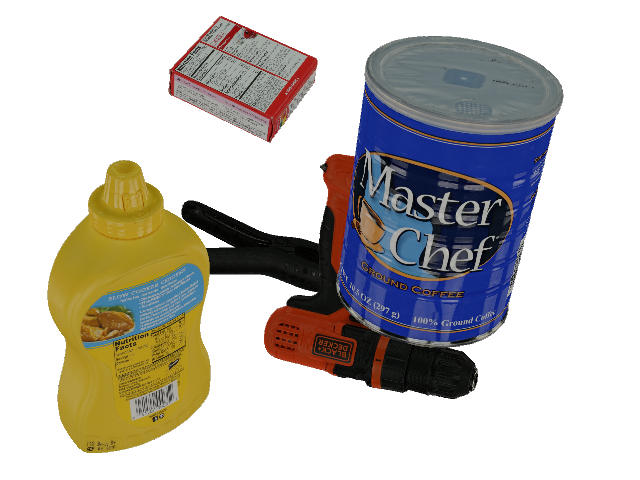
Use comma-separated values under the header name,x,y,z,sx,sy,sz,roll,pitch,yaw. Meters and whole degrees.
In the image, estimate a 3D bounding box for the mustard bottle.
name,x,y,z,sx,sy,sz,roll,pitch,yaw
mustard bottle,-0.111,0.036,0.628,0.096,0.192,0.058,-20,45,-29

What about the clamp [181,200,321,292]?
name,x,y,z,sx,sy,sz,roll,pitch,yaw
clamp,-0.049,0.019,1.098,0.210,0.036,0.164,17,19,-7

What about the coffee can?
name,x,y,z,sx,sy,sz,roll,pitch,yaw
coffee can,0.067,-0.027,0.587,0.102,0.140,0.103,5,34,-3

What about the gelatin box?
name,x,y,z,sx,sy,sz,roll,pitch,yaw
gelatin box,-0.058,-0.122,0.798,0.089,0.073,0.030,25,-36,11

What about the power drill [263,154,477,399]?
name,x,y,z,sx,sy,sz,roll,pitch,yaw
power drill,0.054,0.029,0.890,0.184,0.187,0.057,12,0,15
